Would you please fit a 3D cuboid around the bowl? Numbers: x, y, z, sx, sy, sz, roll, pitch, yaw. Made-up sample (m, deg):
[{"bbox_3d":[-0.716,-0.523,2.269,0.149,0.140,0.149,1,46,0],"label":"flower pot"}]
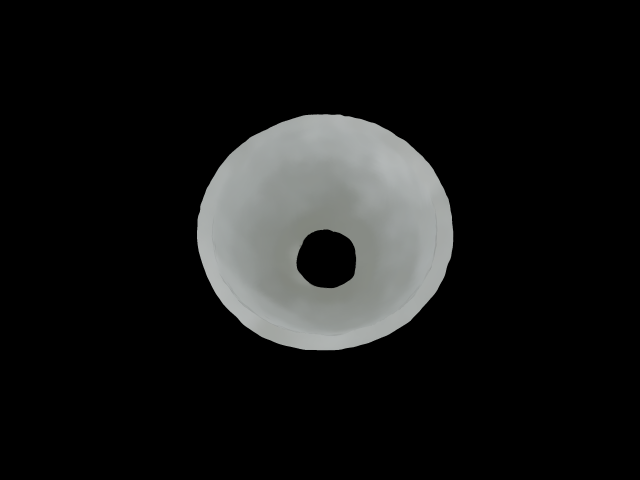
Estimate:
[{"bbox_3d":[0.004,0.001,0.400,0.167,0.075,0.167,0,67,0],"label":"bowl"}]
